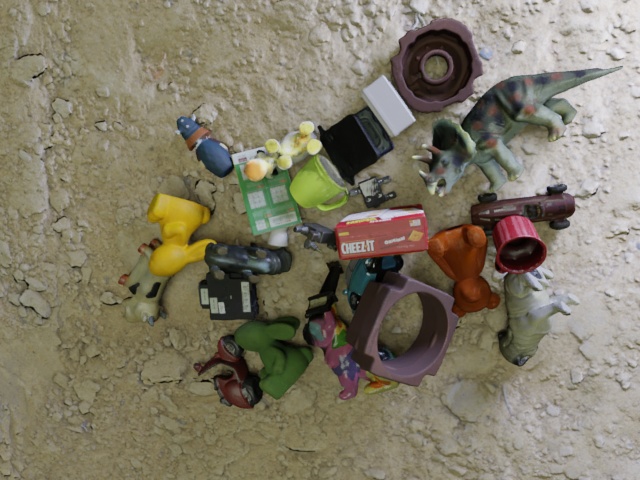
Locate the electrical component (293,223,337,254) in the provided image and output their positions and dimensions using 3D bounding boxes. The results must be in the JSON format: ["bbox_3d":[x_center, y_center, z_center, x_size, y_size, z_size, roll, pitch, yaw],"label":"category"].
[{"bbox_3d":[-0.002,-0.004,1.143,0.078,0.102,0.045,23,104,30],"label":"electrical component"}]

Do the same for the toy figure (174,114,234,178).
[{"bbox_3d":[-0.251,-0.201,1.154,0.154,0.064,0.058,47,143,2],"label":"toy figure"}]

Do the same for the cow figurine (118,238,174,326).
[{"bbox_3d":[-0.391,0.109,1.233,0.127,0.085,0.195,36,104,6],"label":"cow figurine"}]

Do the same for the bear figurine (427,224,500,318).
[{"bbox_3d":[0.295,0.070,1.096,0.120,0.132,0.195,-13,94,16],"label":"bear figurine"}]

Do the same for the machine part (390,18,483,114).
[{"bbox_3d":[0.225,-0.335,1.048,0.179,0.056,0.179,2,101,9],"label":"machine part"}]

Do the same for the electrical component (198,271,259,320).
[{"bbox_3d":[-0.208,0.121,1.218,0.134,0.058,0.114,1,101,9],"label":"electrical component"}]

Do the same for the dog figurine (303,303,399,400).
[{"bbox_3d":[0.069,0.227,1.176,0.192,0.108,0.219,-17,97,13],"label":"dog figurine"}]

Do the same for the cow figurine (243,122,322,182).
[{"bbox_3d":[-0.079,-0.176,1.103,0.167,0.098,0.068,-28,96,0],"label":"cow figurine"}]

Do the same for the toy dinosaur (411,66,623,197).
[{"bbox_3d":[0.354,-0.231,1.030,0.192,0.131,0.405,44,97,0],"label":"toy dinosaur"}]

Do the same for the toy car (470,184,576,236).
[{"bbox_3d":[0.411,-0.059,1.088,0.202,0.053,0.089,-6,105,9],"label":"toy car"}]

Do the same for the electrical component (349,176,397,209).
[{"bbox_3d":[0.110,-0.098,1.135,0.094,0.021,0.063,-20,100,2],"label":"electrical component"}]

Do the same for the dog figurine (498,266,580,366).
[{"bbox_3d":[0.410,0.150,1.118,0.172,0.121,0.190,55,127,28],"label":"dog figurine"}]

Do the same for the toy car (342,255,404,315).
[{"bbox_3d":[0.102,0.076,1.133,0.109,0.103,0.161,-7,122,-35],"label":"toy car"}]

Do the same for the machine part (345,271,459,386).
[{"bbox_3d":[0.164,0.176,1.073,0.201,0.087,0.201,23,90,-29],"label":"machine part"}]

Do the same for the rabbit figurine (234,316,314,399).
[{"bbox_3d":[-0.108,0.242,1.197,0.170,0.121,0.159,45,98,-5],"label":"rabbit figurine"}]

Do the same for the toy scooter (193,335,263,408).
[{"bbox_3d":[-0.220,0.317,1.255,0.135,0.075,0.183,-19,96,12],"label":"toy scooter"}]

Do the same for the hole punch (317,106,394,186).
[{"bbox_3d":[0.076,-0.200,1.099,0.116,0.092,0.142,-25,102,43],"label":"hole punch"}]

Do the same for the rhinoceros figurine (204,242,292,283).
[{"bbox_3d":[-0.152,0.046,1.152,0.190,0.112,0.073,4,97,-20],"label":"rhinoceros figurine"}]

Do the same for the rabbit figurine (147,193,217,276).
[{"bbox_3d":[-0.313,0.000,1.171,0.162,0.122,0.173,20,76,-27],"label":"rabbit figurine"}]

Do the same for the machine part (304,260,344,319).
[{"bbox_3d":[0.015,0.103,1.136,0.039,0.139,0.084,41,134,-19],"label":"machine part"}]
